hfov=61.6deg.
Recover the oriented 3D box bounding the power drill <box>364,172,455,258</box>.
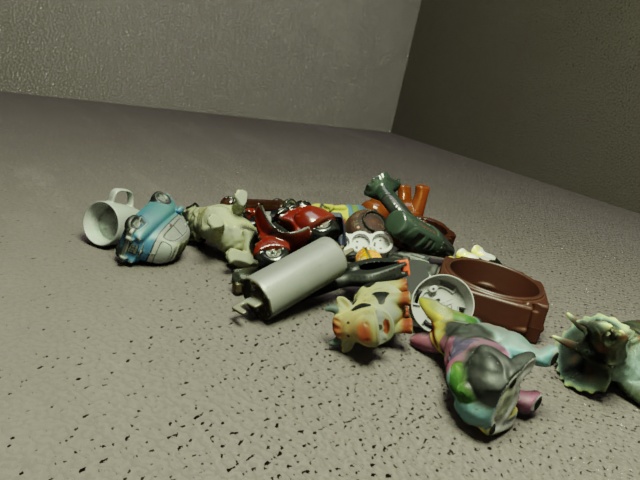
[{"bbox_3d":[0.199,-0.050,1.228,0.232,0.086,0.207,16,40,-51],"label":"power drill"}]

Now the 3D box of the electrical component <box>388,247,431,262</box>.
[{"bbox_3d":[0.207,0.059,1.148,0.119,0.047,0.075,20,21,28],"label":"electrical component"}]

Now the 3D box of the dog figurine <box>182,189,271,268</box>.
[{"bbox_3d":[-0.188,-0.005,1.060,0.121,0.172,0.191,-36,14,-34],"label":"dog figurine"}]

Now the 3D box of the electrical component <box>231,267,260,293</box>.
[{"bbox_3d":[-0.110,0.066,0.942,0.102,0.045,0.078,-2,24,-34],"label":"electrical component"}]

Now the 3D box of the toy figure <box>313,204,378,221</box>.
[{"bbox_3d":[0.054,-0.050,1.327,0.180,0.082,0.089,-2,2,-16],"label":"toy figure"}]

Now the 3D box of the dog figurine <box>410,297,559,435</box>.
[{"bbox_3d":[0.201,0.162,0.762,0.191,0.108,0.219,-8,22,-39],"label":"dog figurine"}]

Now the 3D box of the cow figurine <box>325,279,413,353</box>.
[{"bbox_3d":[0.080,0.114,0.838,0.127,0.085,0.195,-7,7,9],"label":"cow figurine"}]

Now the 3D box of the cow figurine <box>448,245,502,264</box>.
[{"bbox_3d":[0.337,0.067,1.179,0.167,0.068,0.098,-10,34,-45],"label":"cow figurine"}]

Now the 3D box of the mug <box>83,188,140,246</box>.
[{"bbox_3d":[-0.382,-0.044,1.024,0.081,0.109,0.107,11,5,15],"label":"mug"}]

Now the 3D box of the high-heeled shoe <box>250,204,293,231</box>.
[{"bbox_3d":[-0.126,-0.025,1.210,0.145,0.086,0.248,-15,-7,15],"label":"high-heeled shoe"}]

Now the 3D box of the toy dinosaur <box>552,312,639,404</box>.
[{"bbox_3d":[0.525,0.182,0.885,0.404,0.131,0.192,2,20,-44],"label":"toy dinosaur"}]

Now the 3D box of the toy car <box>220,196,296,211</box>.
[{"bbox_3d":[-0.150,-0.083,1.343,0.202,0.053,0.089,1,1,-31],"label":"toy car"}]

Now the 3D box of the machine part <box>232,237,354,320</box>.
[{"bbox_3d":[-0.040,0.060,0.881,0.243,0.079,0.079,-29,40,-34],"label":"machine part"}]

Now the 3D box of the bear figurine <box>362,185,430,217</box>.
[{"bbox_3d":[0.192,-0.099,1.488,0.196,0.131,0.120,7,0,-28],"label":"bear figurine"}]

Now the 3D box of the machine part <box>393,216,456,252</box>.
[{"bbox_3d":[0.254,-0.013,1.374,0.179,0.056,0.179,10,20,-4],"label":"machine part"}]

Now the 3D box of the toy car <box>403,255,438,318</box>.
[{"bbox_3d":[0.171,0.085,1.019,0.074,0.056,0.202,17,26,19],"label":"toy car"}]

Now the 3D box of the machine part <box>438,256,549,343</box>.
[{"bbox_3d":[0.319,0.106,1.019,0.202,0.087,0.201,14,19,13],"label":"machine part"}]

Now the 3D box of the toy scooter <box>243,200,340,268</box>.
[{"bbox_3d":[-0.062,-0.025,0.972,0.184,0.075,0.135,-27,61,-34],"label":"toy scooter"}]

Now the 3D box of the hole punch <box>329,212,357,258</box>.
[{"bbox_3d":[-0.002,-0.003,1.075,0.142,0.092,0.115,-5,-7,6],"label":"hole punch"}]

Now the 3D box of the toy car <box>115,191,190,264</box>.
[{"bbox_3d":[-0.292,-0.010,0.978,0.103,0.109,0.162,28,27,-4],"label":"toy car"}]
